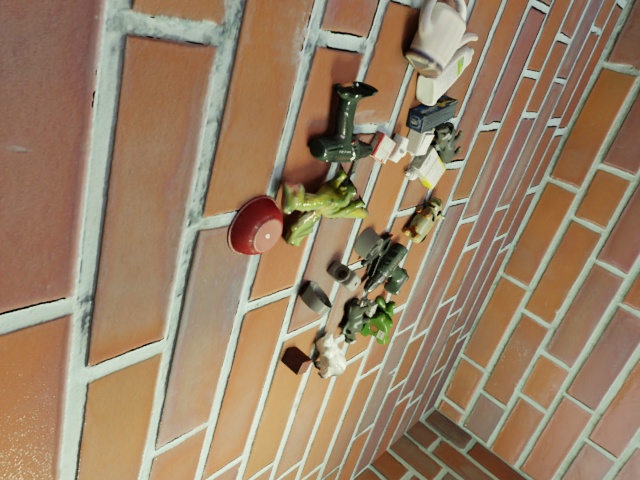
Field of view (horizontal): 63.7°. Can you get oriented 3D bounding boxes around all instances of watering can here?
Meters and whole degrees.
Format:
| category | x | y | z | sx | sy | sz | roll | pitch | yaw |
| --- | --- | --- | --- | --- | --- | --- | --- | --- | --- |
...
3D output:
| category | x | y | z | sx | sy | sz | roll | pitch | yaw |
| --- | --- | --- | --- | --- | --- | --- | --- | --- | --- |
| watering can | 0.342 | -0.546 | 1.413 | 0.346 | 0.105 | 0.223 | 11 | 109 | -58 |

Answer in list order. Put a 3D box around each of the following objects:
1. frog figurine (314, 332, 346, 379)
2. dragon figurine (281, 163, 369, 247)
| category | x | y | z | sx | sy | sz | roll | pitch | yaw |
| --- | --- | --- | --- | --- | --- | --- | --- | --- | --- |
| frog figurine | 0.041 | 0.397 | 1.821 | 0.139 | 0.123 | 0.157 | -70 | 172 | -74 |
| dragon figurine | 0.004 | -0.069 | 1.378 | 0.242 | 0.124 | 0.404 | -35 | 153 | 2 |
